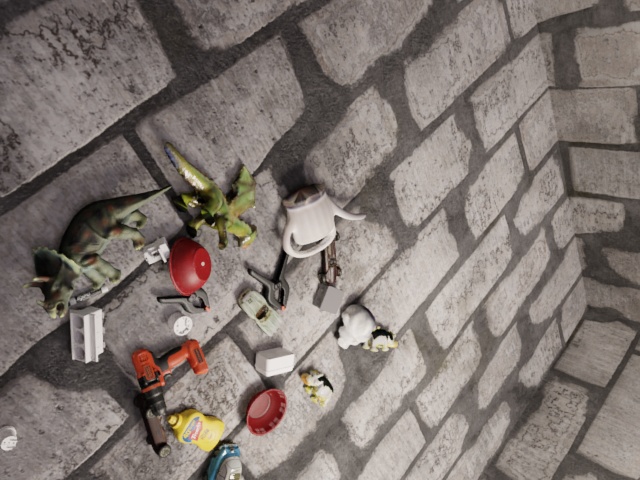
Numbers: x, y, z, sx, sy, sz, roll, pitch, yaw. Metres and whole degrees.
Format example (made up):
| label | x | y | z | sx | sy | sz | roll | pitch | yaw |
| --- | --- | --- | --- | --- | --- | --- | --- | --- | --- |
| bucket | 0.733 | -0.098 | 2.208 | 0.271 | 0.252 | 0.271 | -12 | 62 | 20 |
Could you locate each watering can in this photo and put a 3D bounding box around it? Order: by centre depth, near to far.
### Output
| label | x | y | z | sx | sy | sz | roll | pitch | yaw |
| --- | --- | --- | --- | --- | --- | --- | --- | --- | --- |
| watering can | 0.005 | -0.085 | 1.691 | 0.352 | 0.104 | 0.220 | -32 | 119 | -31 |

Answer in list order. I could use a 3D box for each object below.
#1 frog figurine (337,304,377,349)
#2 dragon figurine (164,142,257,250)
| label | x | y | z | sx | sy | sz | roll | pitch | yaw |
| --- | --- | --- | --- | --- | --- | --- | --- | --- | --- |
| frog figurine | 0.123 | 0.319 | 1.891 | 0.161 | 0.121 | 0.137 | -36 | 89 | -19 |
| dragon figurine | -0.278 | -0.130 | 1.461 | 0.247 | 0.122 | 0.402 | -46 | 131 | -44 |
